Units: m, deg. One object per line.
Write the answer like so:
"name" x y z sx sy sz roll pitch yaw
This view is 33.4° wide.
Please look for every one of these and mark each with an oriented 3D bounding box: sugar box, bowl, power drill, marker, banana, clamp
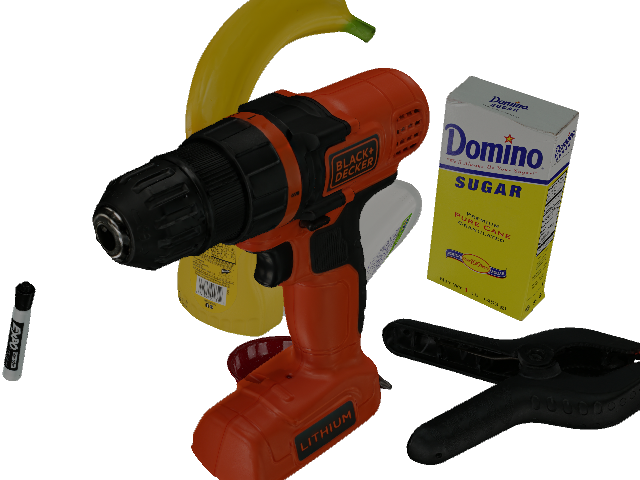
"sugar box" 0.137 -0.030 0.827 0.093 0.176 0.048 24 45 28
"bowl" -0.038 0.180 1.350 0.162 0.055 0.162 4 21 -2
"power drill" -0.022 0.024 0.496 0.057 0.188 0.184 29 40 34
"marker" -0.299 0.090 1.059 0.020 0.121 0.020 13 33 -9
"banana" -0.034 -0.118 0.678 0.197 0.069 0.037 -46 0 -38
"clamp" 0.120 0.088 0.624 0.171 0.039 0.120 -1 37 6

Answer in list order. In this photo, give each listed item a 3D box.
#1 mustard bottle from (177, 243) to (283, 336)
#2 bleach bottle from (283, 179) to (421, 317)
"mustard bottle" -0.073 -0.021 0.875 0.096 0.192 0.058 21 32 31
"bleach bottle" 0.044 0.001 1.071 0.068 0.103 0.250 35 28 9
